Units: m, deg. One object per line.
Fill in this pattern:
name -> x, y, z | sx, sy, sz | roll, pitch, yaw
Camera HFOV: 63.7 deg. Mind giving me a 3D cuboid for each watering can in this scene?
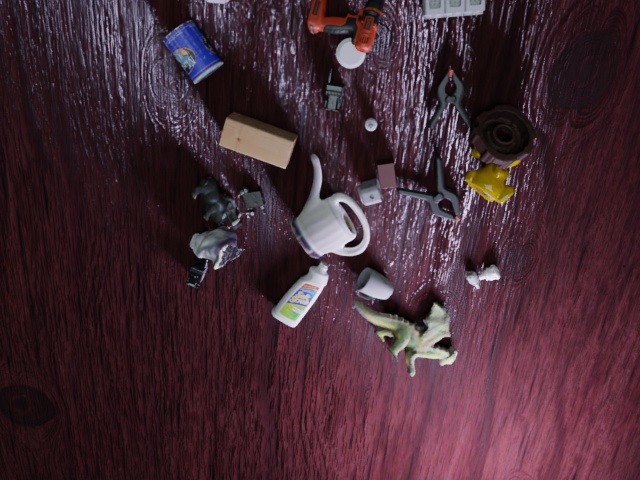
watering can -> 0.005, -0.080, 1.585 | 0.222, 0.106, 0.344 | -30, 107, 17

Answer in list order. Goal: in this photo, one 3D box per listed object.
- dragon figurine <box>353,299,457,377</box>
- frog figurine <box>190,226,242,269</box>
dragon figurine -> 0.316, 0.293, 1.719 | 0.242, 0.123, 0.406 | -37, 107, 3
frog figurine -> -0.348, 0.005, 1.660 | 0.161, 0.139, 0.120 | 33, 156, 25
